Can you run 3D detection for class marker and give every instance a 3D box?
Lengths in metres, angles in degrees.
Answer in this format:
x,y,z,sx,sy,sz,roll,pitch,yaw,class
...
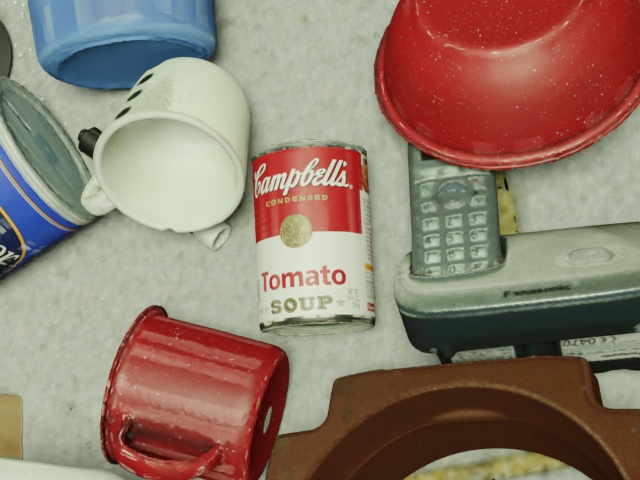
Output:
x,y,z,sx,sy,sz,roll,pitch,yaw,class
-0.107,-0.034,0.668,0.121,0.020,0.020,36,90,18,marker

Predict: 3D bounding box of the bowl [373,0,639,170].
x,y,z,sx,sy,sz,roll,pitch,yaw,class
0.102,-0.119,0.583,0.162,0.055,0.162,-9,56,13,bowl

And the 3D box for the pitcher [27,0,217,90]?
x,y,z,sx,sy,sz,roll,pitch,yaw,class
-0.120,-0.223,0.660,0.149,0.144,0.243,-12,80,25,pitcher

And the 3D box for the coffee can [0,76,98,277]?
x,y,z,sx,sy,sz,roll,pitch,yaw,class
-0.222,-0.020,0.652,0.140,0.102,0.103,-32,74,7,coffee can

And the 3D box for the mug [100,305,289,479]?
x,y,z,sx,sy,sz,roll,pitch,yaw,class
-0.070,0.095,0.588,0.081,0.117,0.093,13,112,11,mug

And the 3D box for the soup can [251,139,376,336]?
x,y,z,sx,sy,sz,roll,pitch,yaw,class
-0.004,0.001,0.610,0.068,0.068,0.102,-5,79,14,soup can

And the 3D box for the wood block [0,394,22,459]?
x,y,z,sx,sy,sz,roll,pitch,yaw,class
-0.254,0.127,0.579,0.091,0.206,0.090,-6,78,13,wood block
